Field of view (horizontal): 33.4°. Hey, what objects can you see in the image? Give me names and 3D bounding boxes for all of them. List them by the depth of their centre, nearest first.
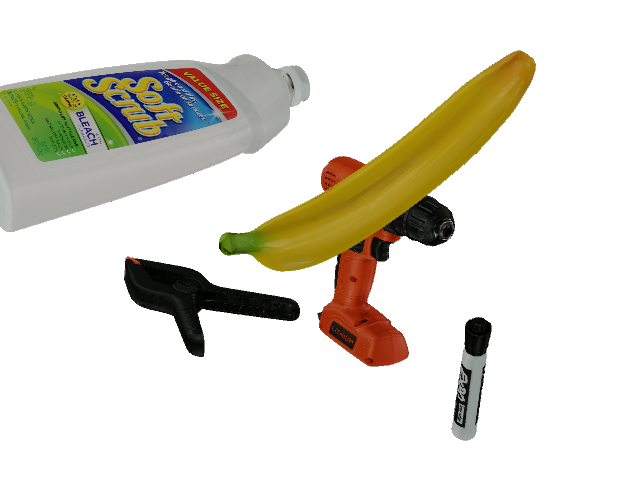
[{"bbox_3d":[0.038,-0.035,0.598,0.198,0.037,0.069,-34,-12,-1],"label":"banana"},{"bbox_3d":[-0.123,-0.089,0.764,0.250,0.103,0.068,-21,-25,-28],"label":"bleach bottle"},{"bbox_3d":[0.111,0.102,0.786,0.020,0.121,0.020,0,41,0],"label":"marker"},{"bbox_3d":[0.059,0.024,1.048,0.057,0.188,0.185,-6,23,-31],"label":"power drill"},{"bbox_3d":[-0.150,0.067,1.182,0.210,0.036,0.164,19,22,27],"label":"clamp"}]
